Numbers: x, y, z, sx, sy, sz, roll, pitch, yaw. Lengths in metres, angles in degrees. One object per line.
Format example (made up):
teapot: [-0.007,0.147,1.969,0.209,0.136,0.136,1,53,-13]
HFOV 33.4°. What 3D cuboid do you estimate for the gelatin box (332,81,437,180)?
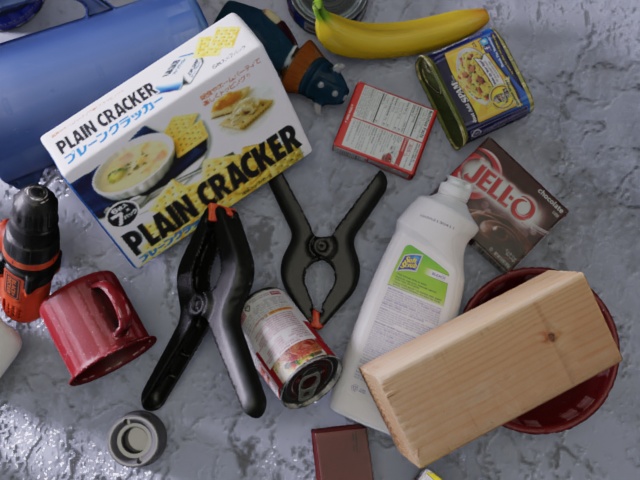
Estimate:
gelatin box: [0.066,-0.111,1.089,0.089,0.030,0.073,21,81,1]

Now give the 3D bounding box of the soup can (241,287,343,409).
soup can: [-0.034,0.102,1.020,0.068,0.068,0.102,-37,54,-6]

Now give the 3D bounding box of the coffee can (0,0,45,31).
coffee can: [-0.332,-0.275,1.042,0.103,0.140,0.103,0,83,-2]

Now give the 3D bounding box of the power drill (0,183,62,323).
power drill: [-0.326,-0.022,1.004,0.188,0.185,0.057,34,47,9]

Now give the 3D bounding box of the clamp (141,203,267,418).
clamp: [-0.112,0.071,1.025,0.165,0.036,0.210,-14,69,40]

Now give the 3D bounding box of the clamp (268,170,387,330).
clamp: [-0.007,0.001,1.070,0.120,0.039,0.171,12,79,10]

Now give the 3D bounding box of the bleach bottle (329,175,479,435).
bleach bottle: [0.097,0.061,1.033,0.102,0.068,0.251,22,91,1]

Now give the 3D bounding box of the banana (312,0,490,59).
banana: [0.075,-0.210,1.079,0.197,0.070,0.037,-4,73,-23]

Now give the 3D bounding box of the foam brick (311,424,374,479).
foam brick: [0.022,0.221,1.035,0.053,0.051,0.078,-6,83,-5]

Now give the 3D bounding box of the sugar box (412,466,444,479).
sugar box: [0.128,0.257,0.971,0.093,0.176,0.048,38,82,4]

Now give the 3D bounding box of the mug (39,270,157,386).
mug: [-0.212,0.078,1.018,0.093,0.117,0.081,-23,77,-35]

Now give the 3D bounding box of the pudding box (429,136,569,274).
pudding box: [0.178,-0.034,1.077,0.113,0.039,0.090,44,84,4]

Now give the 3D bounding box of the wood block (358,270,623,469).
wood block: [0.151,0.113,0.965,0.206,0.090,0.091,-26,93,-8]

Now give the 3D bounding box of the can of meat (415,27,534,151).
can of meat: [0.157,-0.155,1.084,0.084,0.057,0.102,-25,85,-7]

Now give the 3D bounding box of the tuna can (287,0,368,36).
tuna can: [0.008,-0.255,1.103,0.086,0.034,0.086,0,83,-2]

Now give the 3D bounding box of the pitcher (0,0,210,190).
pitcher: [-0.225,-0.165,1.036,0.242,0.149,0.145,-23,64,-8]

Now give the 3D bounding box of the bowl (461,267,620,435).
bowl: [0.209,0.109,1.052,0.162,0.055,0.162,0,83,-1]
